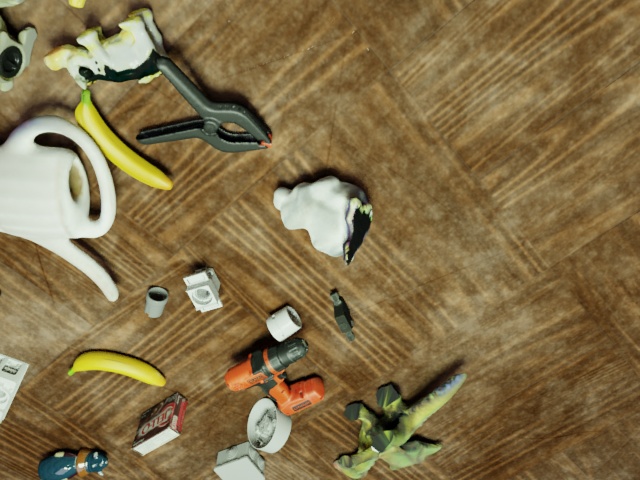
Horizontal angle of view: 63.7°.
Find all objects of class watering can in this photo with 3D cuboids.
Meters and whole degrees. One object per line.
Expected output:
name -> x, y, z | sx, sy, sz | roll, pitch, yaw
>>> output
watering can -> -0.447, -0.039, 0.847 | 0.224, 0.106, 0.340 | 4, 120, -2

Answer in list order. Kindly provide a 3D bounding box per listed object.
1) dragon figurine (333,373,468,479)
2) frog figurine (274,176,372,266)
dragon figurine -> 0.189, 0.434, 1.151 | 0.407, 0.125, 0.239 | -31, 133, 17
frog figurine -> 0.003, -0.044, 0.878 | 0.160, 0.125, 0.134 | 20, 134, 29
